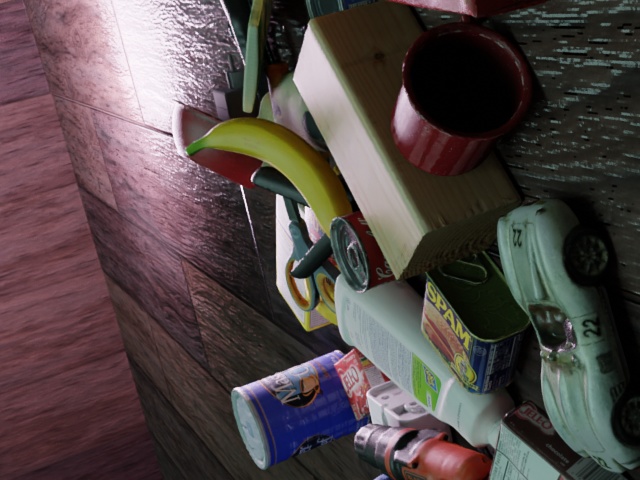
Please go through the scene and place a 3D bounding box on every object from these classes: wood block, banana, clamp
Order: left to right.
[{"bbox_3d":[-0.082,-0.235,1.152,0.164,0.036,0.210,-62,-48,-81],"label":"clamp"},{"bbox_3d":[-0.034,-0.065,0.987,0.198,0.069,0.037,31,-174,26],"label":"banana"},{"bbox_3d":[0.019,-0.016,1.017,0.172,0.039,0.120,2,124,34],"label":"clamp"},{"bbox_3d":[0.066,-0.084,0.868,0.206,0.090,0.090,64,160,21],"label":"wood block"}]

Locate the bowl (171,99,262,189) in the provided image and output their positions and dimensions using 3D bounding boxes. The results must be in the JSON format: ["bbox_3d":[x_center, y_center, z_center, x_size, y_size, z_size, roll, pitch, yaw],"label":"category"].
[{"bbox_3d":[-0.109,-0.102,1.225,0.055,0.162,0.162,-64,27,1],"label":"bowl"}]

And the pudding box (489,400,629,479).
[{"bbox_3d":[0.188,0.194,0.840,0.114,0.039,0.090,41,148,34],"label":"pudding box"}]

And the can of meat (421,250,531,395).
[{"bbox_3d":[0.128,0.068,0.894,0.102,0.057,0.084,56,158,37],"label":"can of meat"}]

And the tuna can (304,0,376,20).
[{"bbox_3d":[0.017,-0.216,0.965,0.086,0.033,0.086,53,154,41],"label":"tuna can"}]

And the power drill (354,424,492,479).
[{"bbox_3d":[0.119,0.261,1.006,0.185,0.057,0.187,6,128,59],"label":"power drill"}]

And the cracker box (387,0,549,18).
[{"bbox_3d":[0.066,-0.251,0.745,0.214,0.072,0.164,34,139,59],"label":"cracker box"}]

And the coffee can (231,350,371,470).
[{"bbox_3d":[-0.024,0.205,1.297,0.103,0.140,0.103,54,154,41],"label":"coffee can"}]

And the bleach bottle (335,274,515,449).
[{"bbox_3d":[0.104,0.118,0.995,0.251,0.068,0.102,45,153,46],"label":"bleach bottle"}]

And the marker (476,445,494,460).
[{"bbox_3d":[0.169,0.214,0.970,0.121,0.020,0.020,58,157,32],"label":"marker"}]

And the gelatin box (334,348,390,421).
[{"bbox_3d":[0.051,0.164,1.224,0.073,0.030,0.089,68,160,11],"label":"gelatin box"}]

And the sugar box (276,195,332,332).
[{"bbox_3d":[-0.015,0.012,1.243,0.093,0.048,0.176,54,150,40],"label":"sugar box"}]

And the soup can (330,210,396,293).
[{"bbox_3d":[0.069,-0.002,0.917,0.069,0.102,0.068,54,154,41],"label":"soup can"}]

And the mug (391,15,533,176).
[{"bbox_3d":[0.099,-0.108,0.780,0.081,0.093,0.117,110,169,-68],"label":"mug"}]

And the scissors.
[{"bbox_3d":[-0.007,0.001,1.076,0.096,0.016,0.202,27,138,30],"label":"scissors"}]

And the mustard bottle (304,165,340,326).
[{"bbox_3d":[0.022,0.000,1.110,0.096,0.058,0.192,45,148,38],"label":"mustard bottle"}]

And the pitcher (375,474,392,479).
[{"bbox_3d":[0.087,0.369,1.174,0.149,0.144,0.243,26,139,17],"label":"pitcher"}]
